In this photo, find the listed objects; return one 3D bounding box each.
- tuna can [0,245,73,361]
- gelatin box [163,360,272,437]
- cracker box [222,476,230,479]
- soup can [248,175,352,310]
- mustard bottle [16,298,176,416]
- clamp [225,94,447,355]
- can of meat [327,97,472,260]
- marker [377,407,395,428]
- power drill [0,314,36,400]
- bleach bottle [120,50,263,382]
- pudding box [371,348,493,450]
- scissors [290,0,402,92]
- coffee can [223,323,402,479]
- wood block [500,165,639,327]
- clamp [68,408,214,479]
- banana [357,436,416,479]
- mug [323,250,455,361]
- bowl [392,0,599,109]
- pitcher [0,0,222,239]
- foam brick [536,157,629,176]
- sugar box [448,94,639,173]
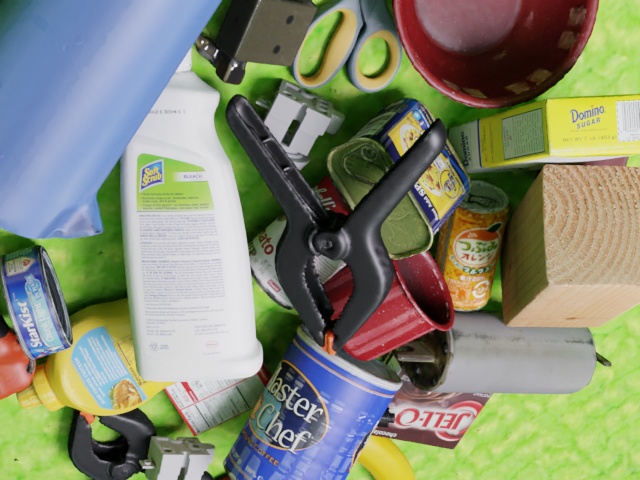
[{"bbox_3d":[-0.220,0.048,0.830,0.033,0.086,0.086,-17,126,-8],"label":"tuna can"},{"bbox_3d":[-0.091,0.127,0.957,0.089,0.030,0.073,-25,128,0],"label":"gelatin box"},{"bbox_3d":[-0.077,0.320,0.976,0.164,0.214,0.072,-27,127,1],"label":"cracker box"},{"bbox_3d":[-0.006,0.001,0.875,0.102,0.068,0.068,-40,125,12],"label":"soup can"},{"bbox_3d":[-0.164,0.094,0.894,0.191,0.058,0.096,-25,116,0],"label":"mustard bottle"},{"bbox_3d":[0.019,-0.008,0.796,0.165,0.036,0.210,4,118,22],"label":"clamp"},{"bbox_3d":[0.065,-0.051,0.831,0.058,0.083,0.102,-20,109,43],"label":"can of meat"},{"bbox_3d":[0.009,0.160,0.990,0.121,0.020,0.020,4,124,7],"label":"marker"},{"bbox_3d":[-0.321,0.061,0.825,0.184,0.057,0.187,-23,127,-1],"label":"power drill"},{"bbox_3d":[-0.098,-0.021,0.803,0.102,0.068,0.251,-2,104,-4],"label":"bleach bottle"},{"bbox_3d":[0.101,0.152,1.026,0.113,0.039,0.090,16,118,-25],"label":"pudding box"},{"bbox_3d":[0.053,-0.191,0.796,0.096,0.016,0.202,25,113,-31],"label":"scissors"},{"bbox_3d":[-0.007,0.158,0.928,0.102,0.103,0.140,27,96,-30],"label":"coffee can"},{"bbox_3d":[0.204,0.012,0.851,0.091,0.090,0.206,0,167,1],"label":"wood block"},{"bbox_3d":[-0.186,0.209,0.977,0.120,0.039,0.171,-36,122,-3],"label":"clamp"},{"bbox_3d":[0.056,0.232,1.067,0.069,0.037,0.197,-25,126,-1],"label":"banana"},{"bbox_3d":[0.057,0.046,0.903,0.082,0.117,0.093,-30,99,24],"label":"mug"},{"bbox_3d":[0.120,-0.179,0.782,0.162,0.055,0.162,-4,103,-16],"label":"bowl"},{"bbox_3d":[-0.166,-0.135,0.708,0.149,0.145,0.243,25,109,-43],"label":"pitcher"},{"bbox_3d":[0.224,-0.070,0.906,0.051,0.053,0.078,-1,123,-16],"label":"foam brick"},{"bbox_3d":[0.173,-0.079,0.814,0.093,0.176,0.048,-4,93,-16],"label":"sugar box"}]
